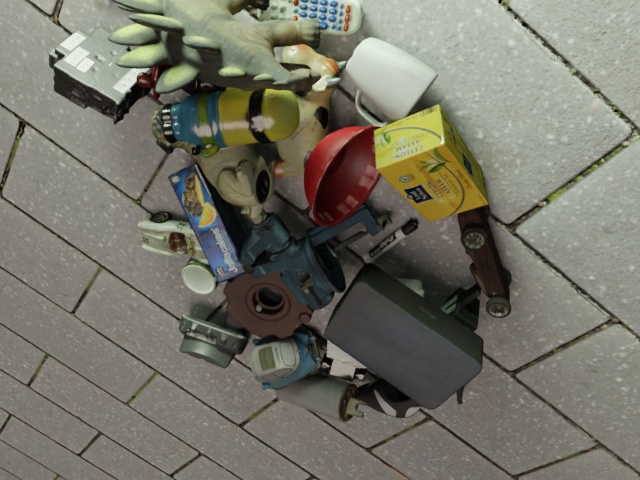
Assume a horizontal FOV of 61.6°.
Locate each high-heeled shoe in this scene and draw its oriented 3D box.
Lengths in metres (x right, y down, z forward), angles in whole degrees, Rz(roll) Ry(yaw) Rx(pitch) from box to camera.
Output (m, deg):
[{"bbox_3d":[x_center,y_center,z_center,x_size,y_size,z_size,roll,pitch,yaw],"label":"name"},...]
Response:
[{"bbox_3d":[0.173,0.264,1.041,0.249,0.086,0.145,-4,119,18],"label":"high-heeled shoe"}]

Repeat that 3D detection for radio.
[{"bbox_3d":[0.129,0.155,0.849,0.230,0.073,0.131,35,119,2],"label":"radio"}]

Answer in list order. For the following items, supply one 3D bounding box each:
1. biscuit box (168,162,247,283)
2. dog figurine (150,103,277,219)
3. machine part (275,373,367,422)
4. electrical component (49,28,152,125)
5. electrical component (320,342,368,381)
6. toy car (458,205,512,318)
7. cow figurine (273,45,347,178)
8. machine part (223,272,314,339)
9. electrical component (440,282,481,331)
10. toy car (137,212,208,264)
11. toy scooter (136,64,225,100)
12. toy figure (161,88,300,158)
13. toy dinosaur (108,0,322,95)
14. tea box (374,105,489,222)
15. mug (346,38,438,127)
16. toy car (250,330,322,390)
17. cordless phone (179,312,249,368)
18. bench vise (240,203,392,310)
[{"bbox_3d":[-0.180,-0.032,0.912,0.059,0.063,0.202,-21,100,16],"label":"biscuit box"},{"bbox_3d":[-0.171,-0.125,0.830,0.191,0.121,0.172,4,87,20],"label":"dog figurine"},{"bbox_3d":[-0.008,0.314,1.111,0.243,0.079,0.079,7,130,38],"label":"machine part"},{"bbox_3d":[-0.328,-0.250,0.802,0.134,0.115,0.058,32,142,-5],"label":"electrical component"},{"bbox_3d":[0.047,0.252,1.098,0.102,0.045,0.078,9,99,9],"label":"electrical component"},{"bbox_3d":[0.256,0.033,0.832,0.053,0.089,0.201,-13,121,24],"label":"toy car"},{"bbox_3d":[-0.019,-0.184,0.769,0.127,0.085,0.194,1,129,16],"label":"cow figurine"},{"bbox_3d":[-0.094,0.105,1.010,0.179,0.056,0.179,4,119,8],"label":"machine part"},{"bbox_3d":[0.243,0.120,0.913,0.048,0.075,0.119,37,126,-8],"label":"electrical component"},{"bbox_3d":[-0.243,0.000,1.000,0.202,0.056,0.073,11,127,12],"label":"toy car"},{"bbox_3d":[-0.180,-0.231,0.756,0.184,0.135,0.075,19,127,3],"label":"toy scooter"},{"bbox_3d":[-0.116,-0.155,0.699,0.180,0.089,0.082,-5,128,1],"label":"toy figure"},{"bbox_3d":[-0.152,-0.261,0.656,0.472,0.198,0.104,41,135,42],"label":"toy dinosaur"},{"bbox_3d":[0.155,-0.098,0.737,0.098,0.068,0.169,-19,148,30],"label":"tea box"},{"bbox_3d":[0.086,-0.211,0.723,0.107,0.081,0.109,41,136,0],"label":"mug"},{"bbox_3d":[-0.082,0.239,1.072,0.162,0.103,0.109,-22,71,28],"label":"toy car"},{"bbox_3d":[-0.212,0.157,1.106,0.147,0.089,0.184,19,118,6],"label":"cordless phone"},{"bbox_3d":[-0.002,0.002,0.883,0.241,0.129,0.223,-28,106,15],"label":"bench vise"}]
